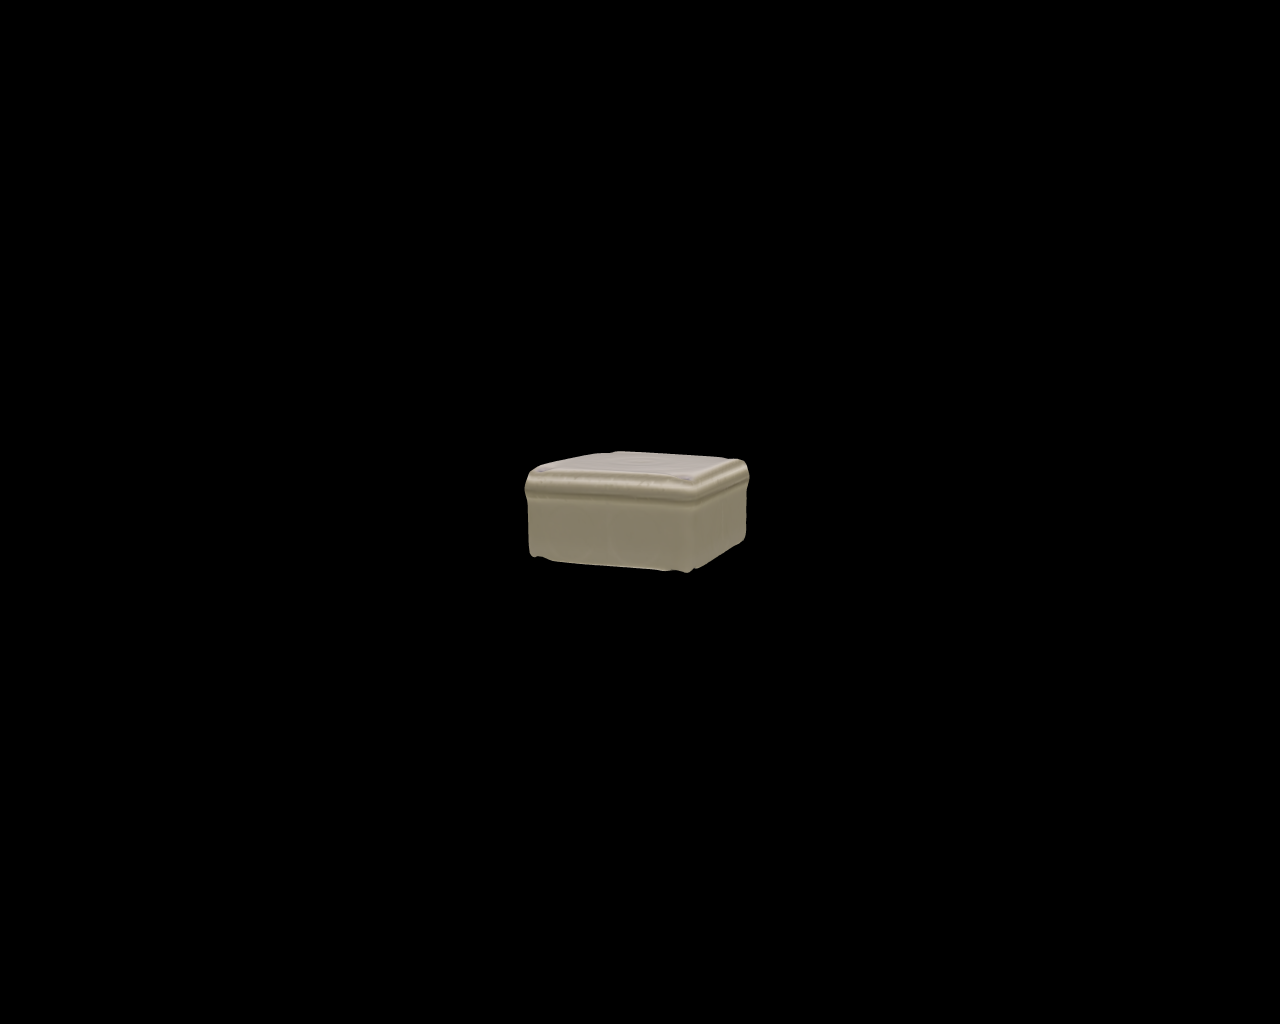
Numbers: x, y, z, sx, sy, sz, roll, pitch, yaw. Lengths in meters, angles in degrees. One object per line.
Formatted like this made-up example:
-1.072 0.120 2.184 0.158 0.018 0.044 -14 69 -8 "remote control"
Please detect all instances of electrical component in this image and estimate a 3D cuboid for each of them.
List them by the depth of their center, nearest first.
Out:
0.001 -0.003 0.650 0.109 0.056 0.109 4 10 23 "electrical component"
